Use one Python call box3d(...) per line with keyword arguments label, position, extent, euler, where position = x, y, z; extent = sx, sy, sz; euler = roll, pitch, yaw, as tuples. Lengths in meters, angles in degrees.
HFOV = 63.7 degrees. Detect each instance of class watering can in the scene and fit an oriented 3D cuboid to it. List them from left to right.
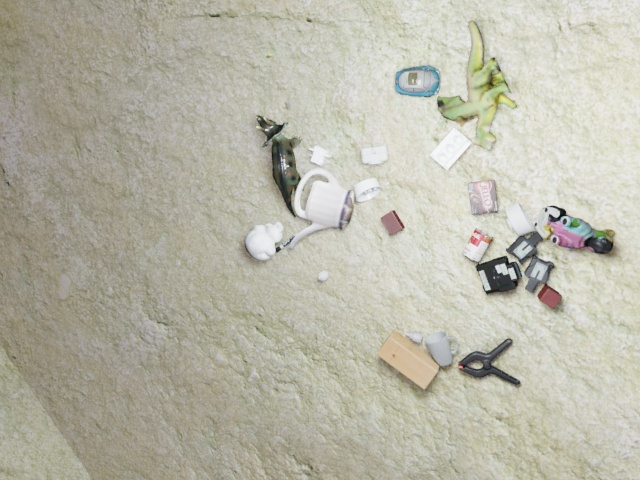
box3d(label="watering can", position=(0.006, -0.097, 1.926), extent=(0.225, 0.106, 0.342), euler=(17, 113, 8))

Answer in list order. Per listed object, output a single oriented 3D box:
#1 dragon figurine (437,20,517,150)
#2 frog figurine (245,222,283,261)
box3d(label="dragon figurine", position=(0.506, -0.498, 1.737), extent=(0.240, 0.123, 0.412), euler=(-27, 86, 26))
box3d(label="frog figurine", position=(-0.210, 0.001, 1.998), extent=(0.157, 0.122, 0.139), euler=(-34, 66, 29))
